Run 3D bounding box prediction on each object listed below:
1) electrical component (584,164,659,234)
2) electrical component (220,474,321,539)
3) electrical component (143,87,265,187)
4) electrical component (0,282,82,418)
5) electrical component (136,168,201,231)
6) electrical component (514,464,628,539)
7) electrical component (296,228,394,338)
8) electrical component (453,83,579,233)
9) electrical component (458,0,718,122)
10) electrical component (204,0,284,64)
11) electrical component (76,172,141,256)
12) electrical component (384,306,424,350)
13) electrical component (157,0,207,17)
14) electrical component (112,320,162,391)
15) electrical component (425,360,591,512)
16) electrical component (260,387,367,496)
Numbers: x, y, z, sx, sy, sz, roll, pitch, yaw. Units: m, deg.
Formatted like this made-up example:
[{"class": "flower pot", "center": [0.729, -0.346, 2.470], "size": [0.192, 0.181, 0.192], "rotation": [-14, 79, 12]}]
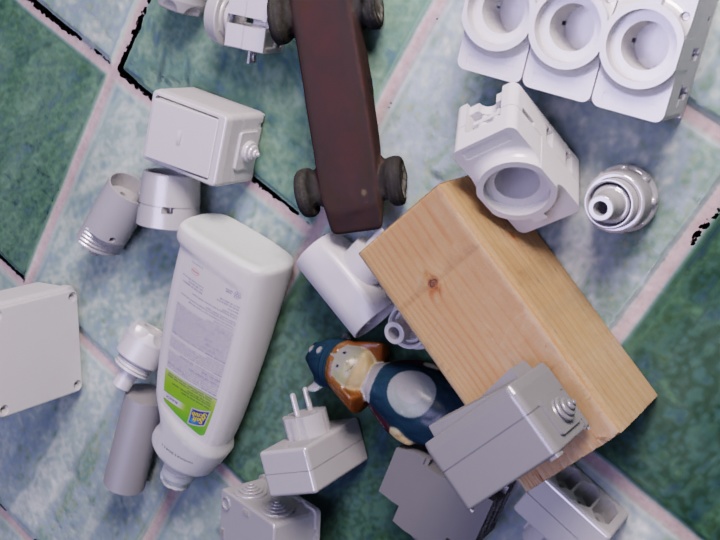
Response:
[{"class": "electrical component", "center": [0.173, -0.046, 0.732], "size": [0.048, 0.062, 0.048], "rotation": [7, 104, 29]}, {"class": "electrical component", "center": [-0.080, 0.237, 0.932], "size": [0.100, 0.048, 0.099], "rotation": [19, 111, 49]}, {"class": "electrical component", "center": [-0.128, -0.110, 0.898], "size": [0.096, 0.061, 0.061], "rotation": [23, 111, 25]}, {"class": "electrical component", "center": [-0.325, 0.074, 1.024], "size": [0.056, 0.109, 0.108], "rotation": [7, 104, 32]}, {"class": "electrical component", "center": [-0.165, -0.062, 0.934], "size": [0.055, 0.055, 0.047], "rotation": [12, 103, 28]}, {"class": "electrical component", "center": [0.147, 0.193, 0.805], "size": [0.066, 0.047, 0.076], "rotation": [42, 118, 17]}, {"class": "electrical component", "center": [0.000, 0.000, 0.854], "size": [0.077, 0.044, 0.079], "rotation": [51, 120, 12]}, {"class": "electrical component", "center": [0.109, -0.073, 0.741], "size": [0.050, 0.055, 0.089], "rotation": [-23, 129, 32]}, {"class": "electrical component", "center": [0.150, -0.162, 0.722], "size": [0.150, 0.062, 0.089], "rotation": [21, 110, 25]}, {"class": "electrical component", "center": [-0.092, -0.202, 0.867], "size": [0.055, 0.048, 0.066], "rotation": [15, 108, 19]}, {"class": "electrical component", "center": [-0.226, -0.045, 0.979], "size": [0.043, 0.043, 0.081], "rotation": [45, 119, 15]}, {"class": "electrical component", "center": [0.042, 0.041, 0.826], "size": [0.043, 0.062, 0.043], "rotation": [9, 107, 32]}, {"class": "electrical component", "center": [-0.143, -0.244, 0.889], "size": [0.043, 0.043, 0.062], "rotation": [29, 112, 23]}, {"class": "electrical component", "center": [-0.204, 0.081, 0.985], "size": [0.043, 0.043, 0.062], "rotation": [32, 93, 21]}, {"class": "electrical component", "center": [0.098, 0.102, 0.700], "size": [0.096, 0.062, 0.061], "rotation": [-41, 78, 31]}, {"class": "electrical component", "center": [-0.041, 0.135, 0.884], "size": [0.047, 0.083, 0.075], "rotation": [-12, 94, 32]}]
